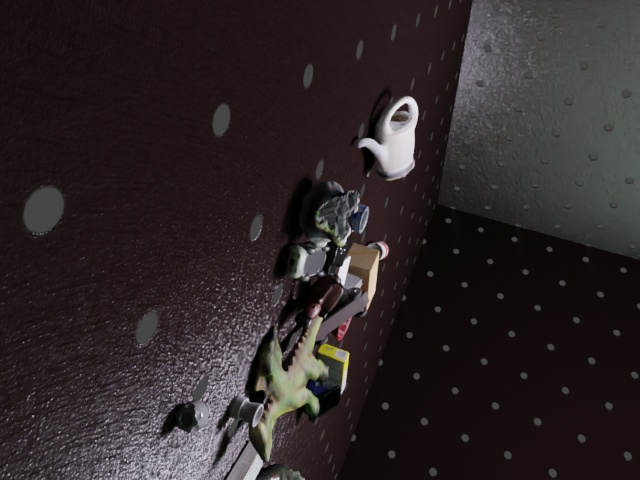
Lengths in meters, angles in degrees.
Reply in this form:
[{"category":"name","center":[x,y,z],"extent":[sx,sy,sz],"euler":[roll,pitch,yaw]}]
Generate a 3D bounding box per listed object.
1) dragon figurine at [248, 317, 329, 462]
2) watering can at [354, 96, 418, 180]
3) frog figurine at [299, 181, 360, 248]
[{"category":"dragon figurine","center":[-0.069,0.278,1.148],"extent":[0.237,0.122,0.419],"euler":[69,30,-53]},{"category":"watering can","center":[0.188,-0.265,1.439],"extent":[0.354,0.104,0.219],"euler":[-44,140,-40]},{"category":"frog figurine","center":[0.003,-0.054,1.077],"extent":[0.160,0.123,0.137],"euler":[-170,-103,-69]}]
